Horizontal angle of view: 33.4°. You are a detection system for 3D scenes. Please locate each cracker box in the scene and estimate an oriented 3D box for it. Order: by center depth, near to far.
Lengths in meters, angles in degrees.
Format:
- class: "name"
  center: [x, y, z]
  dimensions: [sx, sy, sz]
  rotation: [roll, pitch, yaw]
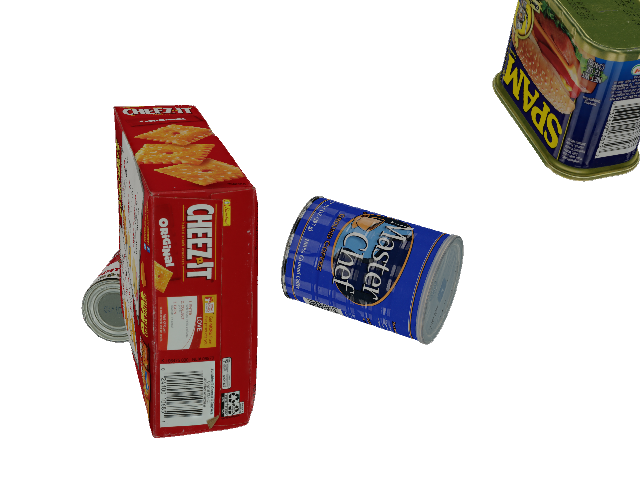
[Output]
- class: "cracker box"
  center: [-0.097, 0.009, 0.734]
  dimensions: [0.072, 0.164, 0.214]
  rotation: [-3, 21, -15]

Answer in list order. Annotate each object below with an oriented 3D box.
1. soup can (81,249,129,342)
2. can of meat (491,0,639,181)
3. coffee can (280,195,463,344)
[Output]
- class: "soup can"
  center: [-0.189, 0.051, 1.053]
  dimensions: [0.068, 0.068, 0.102]
  rotation: [0, 19, 6]
- class: "can of meat"
  center: [0.142, -0.098, 0.585]
  dimensions: [0.057, 0.084, 0.102]
  rotation: [-10, 47, -15]
- class: "coffee can"
  center: [0.049, 0.026, 0.985]
  dimensions: [0.140, 0.103, 0.102]
  rotation: [17, 6, 20]
